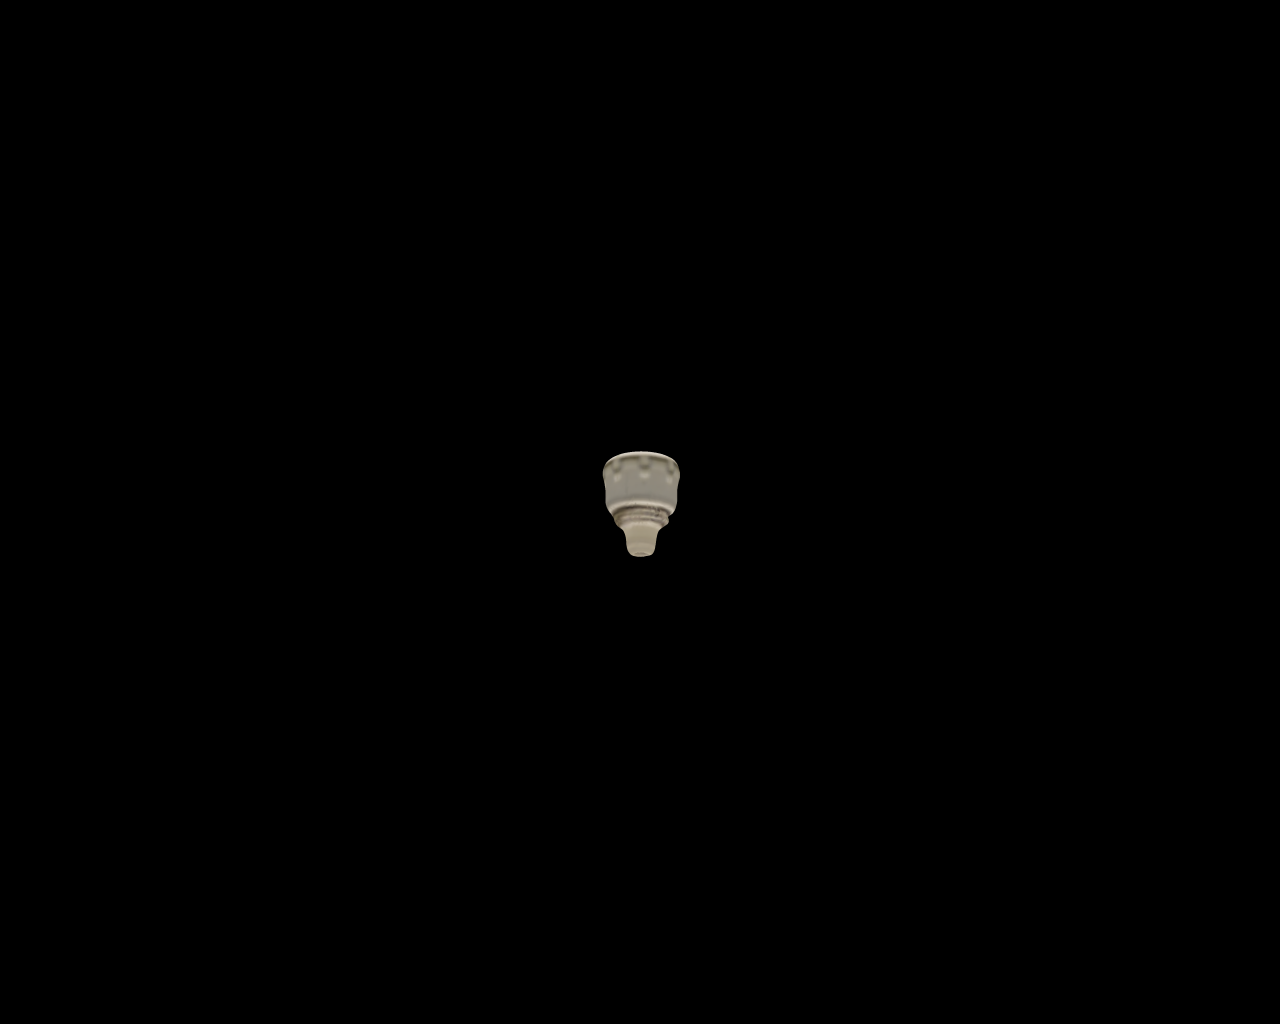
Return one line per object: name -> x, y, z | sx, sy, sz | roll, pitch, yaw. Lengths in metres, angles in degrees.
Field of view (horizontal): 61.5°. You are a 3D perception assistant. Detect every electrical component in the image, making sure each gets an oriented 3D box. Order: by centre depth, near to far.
electrical component -> 0.001, -0.003, 0.650 | 0.048, 0.062, 0.048 | 0, -18, 0
